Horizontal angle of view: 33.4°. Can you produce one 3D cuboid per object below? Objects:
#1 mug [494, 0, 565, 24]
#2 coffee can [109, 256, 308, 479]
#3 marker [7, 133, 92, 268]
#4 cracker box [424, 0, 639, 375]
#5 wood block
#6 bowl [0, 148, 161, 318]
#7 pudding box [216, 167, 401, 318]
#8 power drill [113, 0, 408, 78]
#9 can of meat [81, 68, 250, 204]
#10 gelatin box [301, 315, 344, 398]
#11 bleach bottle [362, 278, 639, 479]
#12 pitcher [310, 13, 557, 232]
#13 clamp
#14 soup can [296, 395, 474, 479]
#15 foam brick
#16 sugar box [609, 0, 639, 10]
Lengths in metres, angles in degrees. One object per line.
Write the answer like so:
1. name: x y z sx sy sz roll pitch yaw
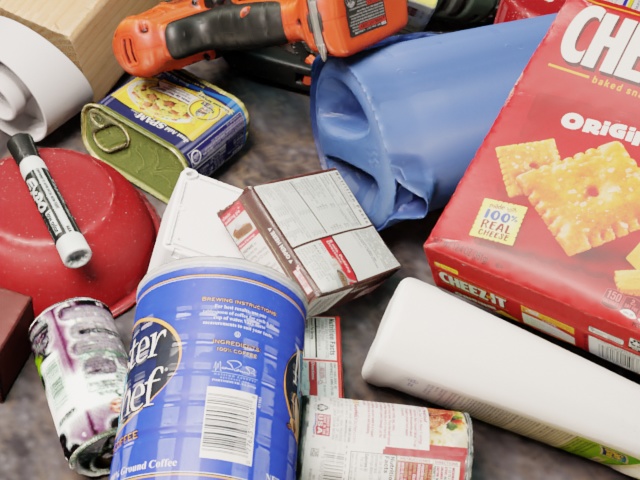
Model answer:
1. mug: 0.200 -0.181 0.929 0.117 0.081 0.093 -19 52 -24
2. coffee can: -0.061 0.094 0.600 0.102 0.103 0.140 5 56 -4
3. marker: -0.182 -0.030 0.709 0.020 0.020 0.121 -19 53 -23
4. cracker box: 0.188 -0.040 0.675 0.164 0.072 0.213 24 73 24
5. wood block: -0.170 -0.222 0.877 0.091 0.090 0.206 25 64 17
6. bowl: -0.189 -0.014 0.746 0.162 0.055 0.162 4 48 -4
7. pudding box: -0.005 0.001 0.725 0.090 0.039 0.113 56 31 11
8. power drill: -0.033 -0.166 0.793 0.188 0.057 0.184 -1 22 34
9. can of meat: -0.117 -0.085 0.818 0.102 0.057 0.083 30 50 17
10. gelatin box: -0.030 0.085 0.699 0.089 0.030 0.073 4 47 -6
11. bleach bottle: 0.155 0.103 0.675 0.251 0.102 0.068 23 77 3
12. pitcher: 0.118 -0.107 0.813 0.242 0.145 0.149 -17 90 -19
13. clamp: -0.060 -0.204 0.943 0.210 0.036 0.164 38 56 24
14. soup can: 0.035 0.132 0.641 0.102 0.068 0.068 7 48 -2
15. foam brick: -0.227 0.060 0.677 0.078 0.053 0.051 16 48 4
16. sugar box: 0.296 -0.190 0.946 0.048 0.093 0.176 -28 58 -34
